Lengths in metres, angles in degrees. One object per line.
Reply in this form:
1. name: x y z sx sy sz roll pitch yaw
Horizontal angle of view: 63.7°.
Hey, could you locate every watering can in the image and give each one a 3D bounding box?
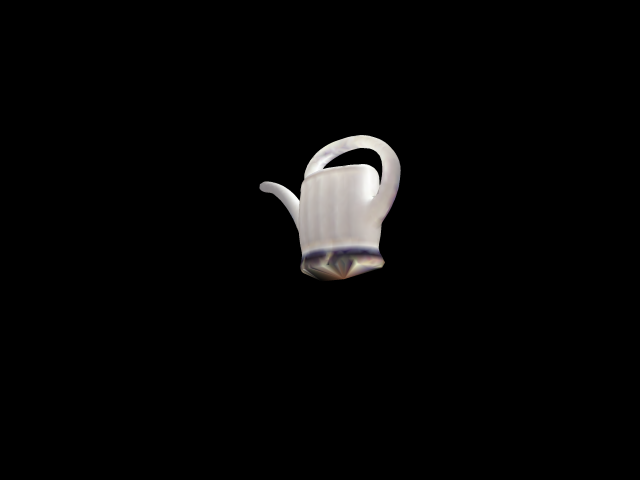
1. watering can: 0.003 -0.043 0.850 0.104 0.227 0.345 10 -16 -38
